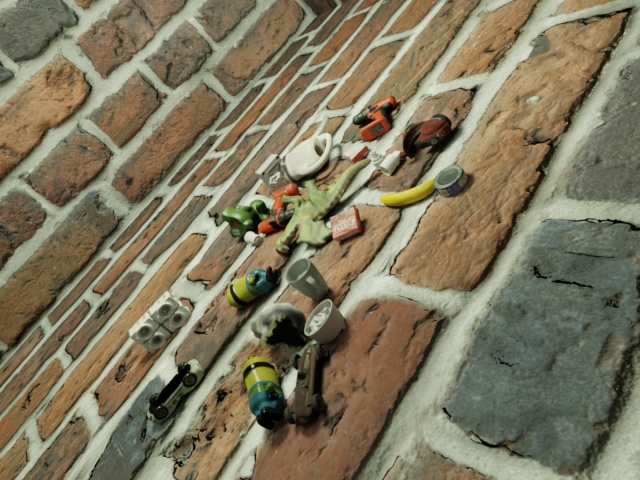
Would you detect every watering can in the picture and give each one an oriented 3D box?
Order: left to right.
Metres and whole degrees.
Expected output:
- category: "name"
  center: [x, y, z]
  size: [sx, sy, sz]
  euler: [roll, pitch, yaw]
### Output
- category: "watering can"
  center: [-0.040, -0.344, 1.980]
  size: [0.222, 0.102, 0.356]
  euler: [-30, 32, 24]

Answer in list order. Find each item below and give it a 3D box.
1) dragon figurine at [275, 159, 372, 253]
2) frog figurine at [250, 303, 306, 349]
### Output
- category: "dragon figurine"
  center: [0.005, -0.081, 1.612]
  size: [0.406, 0.120, 0.248]
  euler: [-30, 48, 25]
- category: "frog figurine"
  center: [-0.112, 0.210, 1.320]
  size: [0.138, 0.121, 0.160]
  euler: [-15, 13, -16]
